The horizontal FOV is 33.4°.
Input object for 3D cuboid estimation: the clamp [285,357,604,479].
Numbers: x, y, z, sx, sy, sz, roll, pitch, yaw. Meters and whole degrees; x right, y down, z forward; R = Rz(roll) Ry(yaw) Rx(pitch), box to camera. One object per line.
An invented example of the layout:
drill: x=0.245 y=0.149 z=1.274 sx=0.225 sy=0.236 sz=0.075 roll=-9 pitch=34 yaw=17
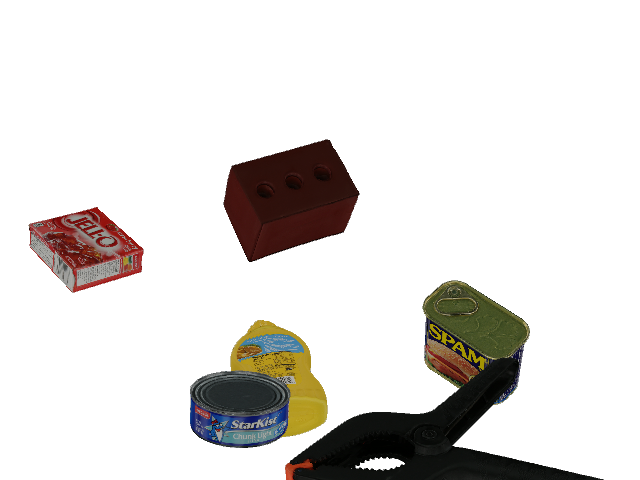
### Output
clamp: x=0.078 y=0.142 z=0.745 sx=0.210 sy=0.036 sz=0.164 roll=-6 pitch=28 yaw=-6

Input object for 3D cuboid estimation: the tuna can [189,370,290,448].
tuna can: x=-0.069 y=0.144 z=0.911 sx=0.086 sy=0.034 sz=0.086 roll=3 pitch=16 yaw=-1

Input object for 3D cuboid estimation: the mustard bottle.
mustard bottle: x=-0.057 y=0.152 z=1.260 sx=0.096 sy=0.058 sz=0.192 roll=-8 pitch=30 yaw=-9

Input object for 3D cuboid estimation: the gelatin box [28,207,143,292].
gelatin box: x=-0.219 y=0.006 z=0.994 sx=0.073 sy=0.030 sz=0.089 roll=-17 pitch=40 yaw=-36

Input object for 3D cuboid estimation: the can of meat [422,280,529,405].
can of meat: x=0.147 y=0.101 z=1.032 sx=0.102 sy=0.084 sz=0.057 roll=34 pitch=57 yaw=30

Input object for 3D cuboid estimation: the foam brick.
foam brick: x=-0.022 y=-0.028 z=0.751 sx=0.078 sy=0.053 sz=0.051 roll=-18 pitch=-25 yaw=-21
